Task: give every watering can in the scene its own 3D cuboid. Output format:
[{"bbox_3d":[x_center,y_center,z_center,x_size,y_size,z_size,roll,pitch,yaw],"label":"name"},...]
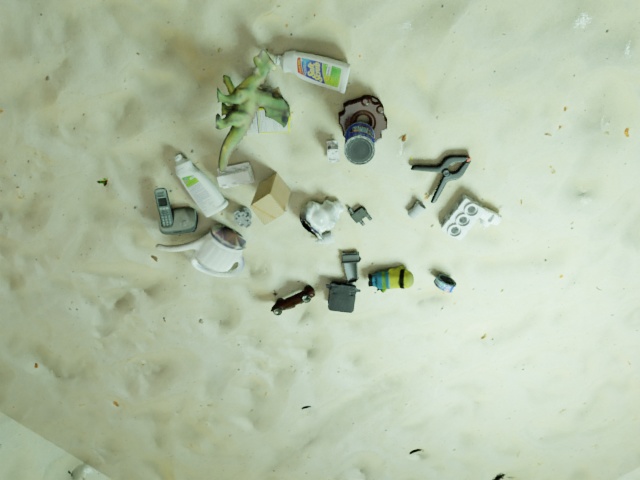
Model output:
[{"bbox_3d":[-0.433,0.034,1.987,0.345,0.106,0.221,26,117,-28],"label":"watering can"}]

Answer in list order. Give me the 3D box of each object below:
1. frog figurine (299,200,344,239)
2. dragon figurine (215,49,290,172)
[{"bbox_3d":[0.006,-0.098,1.938,0.137,0.122,0.161,45,74,-9],"label":"frog figurine"},{"bbox_3d":[-0.221,-0.427,1.730,0.243,0.124,0.404,2,107,-4],"label":"dragon figurine"}]
